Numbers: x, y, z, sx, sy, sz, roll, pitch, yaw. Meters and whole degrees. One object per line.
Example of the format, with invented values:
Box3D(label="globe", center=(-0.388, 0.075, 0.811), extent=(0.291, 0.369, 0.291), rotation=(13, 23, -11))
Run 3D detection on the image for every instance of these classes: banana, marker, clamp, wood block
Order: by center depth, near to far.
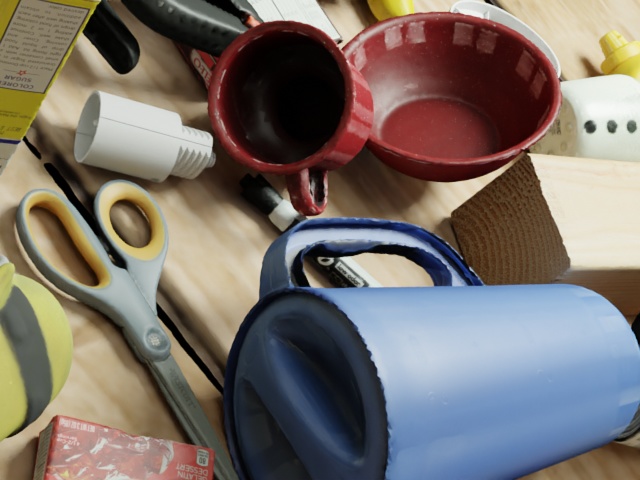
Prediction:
Box3D(label="clamp", center=(-0.122, -0.176, 0.642), extent=(0.210, 0.036, 0.164), rotation=(41, 34, -13))
Box3D(label="clamp", center=(-0.170, -0.172, 0.668), extent=(0.120, 0.039, 0.171), rotation=(16, 53, -29))
Box3D(label="marker", center=(-0.005, 0.001, 0.684), extent=(0.121, 0.020, 0.020), rotation=(43, 46, -4))
Box3D(label="wood block", center=(0.211, 0.001, 0.789), extent=(0.205, 0.091, 0.090), rotation=(1, 62, -35))
Box3D(label="banana", center=(0.076, -0.229, 0.886), extent=(0.069, 0.037, 0.197), rotation=(42, 45, -21))

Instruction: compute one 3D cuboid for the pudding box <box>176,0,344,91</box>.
Box3D(label="pudding box", center=(-0.051, -0.154, 0.742), extent=(0.113, 0.039, 0.090), rotation=(-24, 78, -40))

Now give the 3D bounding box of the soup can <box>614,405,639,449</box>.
Box3D(label="soup can", center=(0.250, 0.119, 0.754), extent=(0.102, 0.069, 0.068), rotation=(18, 53, -25))

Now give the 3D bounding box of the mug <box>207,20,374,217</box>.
Box3D(label="mug", center=(-0.011, -0.073, 0.672), extent=(0.081, 0.093, 0.117), rotation=(3, 77, -74))

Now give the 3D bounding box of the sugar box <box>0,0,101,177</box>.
Box3D(label="sugar box", center=(-0.164, -0.102, 0.529), extent=(0.048, 0.177, 0.093), rotation=(7, 57, -34))

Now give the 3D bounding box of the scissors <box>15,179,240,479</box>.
Box3D(label="scissors", center=(-0.087, 0.043, 0.600), extent=(0.202, 0.016, 0.096), rotation=(47, 46, 0))

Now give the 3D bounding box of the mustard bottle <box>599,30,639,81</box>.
Box3D(label="mustard bottle", center=(0.308, -0.105, 0.951), extent=(0.096, 0.058, 0.192), rotation=(-19, 73, -41))

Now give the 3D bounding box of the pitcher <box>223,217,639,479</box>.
Box3D(label="pitcher", center=(0.073, 0.076, 0.616), extent=(0.242, 0.149, 0.145), rotation=(-3, 24, -41))

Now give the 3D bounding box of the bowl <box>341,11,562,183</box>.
Box3D(label="bowl", center=(0.087, -0.093, 0.760), extent=(0.162, 0.055, 0.162), rotation=(0, 49, 0))

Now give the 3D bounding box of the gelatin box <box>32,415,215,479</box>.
Box3D(label="gelatin box", center=(-0.097, 0.132, 0.523), extent=(0.089, 0.030, 0.073), rotation=(19, 52, -24))
